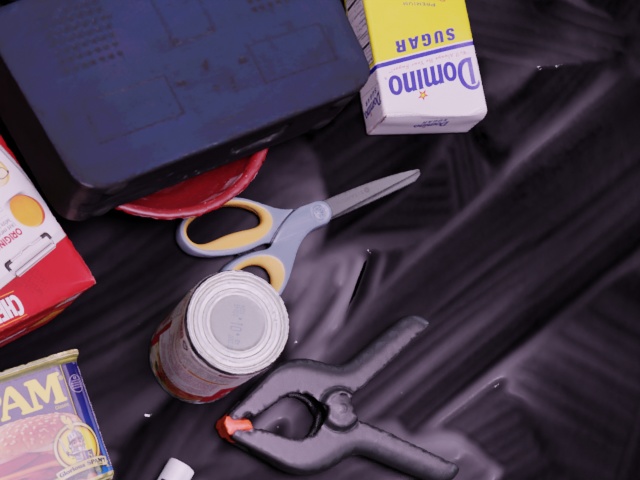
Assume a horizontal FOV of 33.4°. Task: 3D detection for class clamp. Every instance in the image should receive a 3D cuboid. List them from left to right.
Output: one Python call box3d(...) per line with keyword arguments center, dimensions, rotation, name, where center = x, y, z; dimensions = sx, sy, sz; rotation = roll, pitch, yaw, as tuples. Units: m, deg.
box3d(center=(0.017, 0.127, 0.736), dimensions=(0.171, 0.039, 0.120), rotation=(-15, 73, -20), name="clamp")

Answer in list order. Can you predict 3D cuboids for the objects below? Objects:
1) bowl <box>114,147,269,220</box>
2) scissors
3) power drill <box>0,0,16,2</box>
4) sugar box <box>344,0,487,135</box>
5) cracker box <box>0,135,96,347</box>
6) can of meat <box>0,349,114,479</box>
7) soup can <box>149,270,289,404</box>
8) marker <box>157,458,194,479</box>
box3d(center=(-0.118, -0.083, 0.743), dimensions=(0.162, 0.055, 0.162), rotation=(6, 71, -19), name="bowl")
box3d(center=(-0.005, 0.001, 0.782), dimensions=(0.201, 0.016, 0.096), rotation=(-6, 77, -23), name="scissors")
box3d(center=(-0.223, -0.261, 0.760), dimensions=(0.184, 0.057, 0.187), rotation=(26, 65, -11), name="power drill")
box3d(center=(0.071, -0.173, 0.850), dimensions=(0.093, 0.048, 0.176), rotation=(-5, 74, -22), name="sugar box")
box3d(center=(-0.261, -0.021, 0.632), dimensions=(0.214, 0.072, 0.163), rotation=(56, 37, 3), name="cracker box")
box3d(center=(-0.185, 0.123, 0.651), dimensions=(0.102, 0.058, 0.084), rotation=(-17, 83, -24), name="can of meat")
box3d(center=(-0.067, 0.064, 0.689), dimensions=(0.068, 0.102, 0.068), rotation=(7, 70, -19), name="soup can")
box3d(center=(-0.119, 0.194, 0.673), dimensions=(0.020, 0.020, 0.121), rotation=(35, 64, -7), name="marker")
